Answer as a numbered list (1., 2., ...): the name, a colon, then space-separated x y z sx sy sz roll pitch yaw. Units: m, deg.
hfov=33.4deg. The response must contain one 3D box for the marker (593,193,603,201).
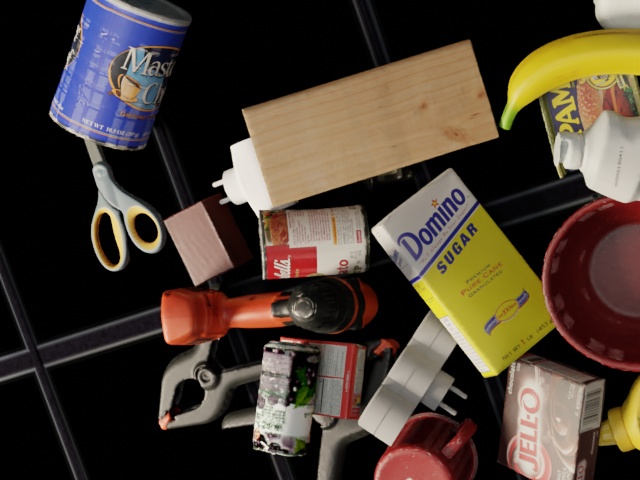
1. marker: 0.304 -0.049 0.951 0.121 0.020 0.020 -14 96 21

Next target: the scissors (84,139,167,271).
1. scissors: -0.213 -0.066 1.134 0.096 0.016 0.202 0 100 18

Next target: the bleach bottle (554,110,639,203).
1. bleach bottle: 0.322 -0.077 0.878 0.251 0.068 0.102 3 107 2

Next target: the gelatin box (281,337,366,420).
1. gelatin box: -0.001 0.136 1.055 0.089 0.030 0.073 2 82 31

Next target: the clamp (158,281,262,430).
1. clamp: -0.118 0.129 1.127 0.172 0.039 0.120 -39 79 15

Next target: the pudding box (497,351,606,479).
1. pudding box: 0.215 0.171 0.995 0.090 0.039 0.113 18 107 48

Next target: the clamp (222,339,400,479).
1. clamp: 0.013 0.186 1.080 0.210 0.036 0.165 -44 70 17

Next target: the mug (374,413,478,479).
1. mug: 0.109 0.218 1.039 0.093 0.081 0.117 47 111 6

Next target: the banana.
1. banana: 0.242 -0.143 0.889 0.198 0.037 0.069 -8 120 18

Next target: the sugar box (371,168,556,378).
1. sugar box: 0.138 0.030 0.992 0.093 0.048 0.176 -38 89 -13

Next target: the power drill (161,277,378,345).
1. power drill: -0.051 0.067 1.009 0.188 0.184 0.057 -4 85 18

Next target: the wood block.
1. wood block: 0.042 -0.104 0.957 0.206 0.091 0.090 -18 95 -1

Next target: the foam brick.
1. foam brick: -0.114 -0.001 1.091 0.051 0.053 0.078 -25 91 22

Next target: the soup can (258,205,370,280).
1. soup can: -0.007 0.001 1.028 0.102 0.068 0.068 -4 100 -4

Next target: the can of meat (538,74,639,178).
1. can of meat: 0.242 -0.115 0.941 0.084 0.057 0.102 -14 96 19

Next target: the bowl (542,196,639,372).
1. bowl: 0.284 0.033 0.955 0.162 0.055 0.162 4 102 19

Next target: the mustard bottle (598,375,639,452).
1. mustard bottle: 0.338 0.150 0.957 0.192 0.058 0.096 -22 92 22

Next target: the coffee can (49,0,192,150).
1. coffee can: -0.199 -0.174 1.061 0.103 0.102 0.140 27 108 13
